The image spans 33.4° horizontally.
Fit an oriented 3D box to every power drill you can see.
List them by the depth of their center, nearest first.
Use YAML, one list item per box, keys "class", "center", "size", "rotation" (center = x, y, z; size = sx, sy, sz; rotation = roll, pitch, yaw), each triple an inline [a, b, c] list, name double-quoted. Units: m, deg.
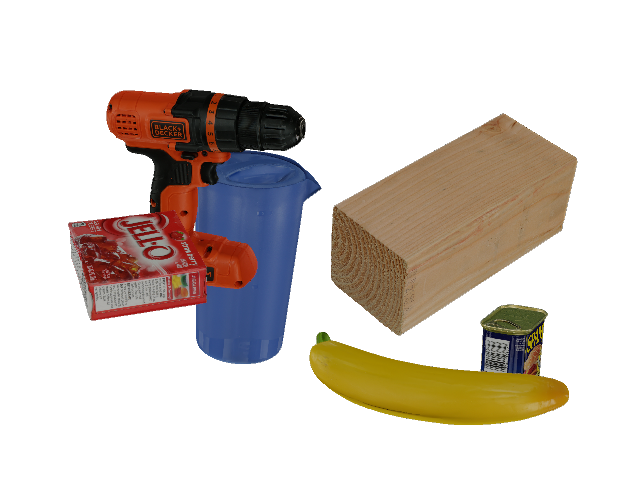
- class: "power drill"
  center: [-0.101, -0.049, 0.988]
  size: [0.184, 0.188, 0.057]
  rotation: [7, 30, 15]

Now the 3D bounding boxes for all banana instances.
- class: "banana"
  center: [0.066, 0.095, 0.735]
  size: [0.198, 0.037, 0.069]
  rotation: [11, 35, 29]

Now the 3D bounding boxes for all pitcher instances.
- class: "pitcher"
  center: [-0.101, 0.021, 1.280]
  size: [0.149, 0.243, 0.144]
  rotation: [20, 26, 30]

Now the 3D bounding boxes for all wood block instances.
- class: "wood block"
  center: [0.115, -0.018, 0.929]
  size: [0.205, 0.090, 0.091]
  rotation: [-30, 50, -29]

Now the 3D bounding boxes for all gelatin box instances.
- class: "gelatin box"
  center: [-0.118, 0.013, 0.680]
  size: [0.073, 0.030, 0.089]
  rotation: [-8, 28, -18]

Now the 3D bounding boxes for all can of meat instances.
- class: "can of meat"
  center: [0.214, 0.125, 1.193]
  size: [0.058, 0.084, 0.101]
  rotation: [8, 13, 25]
